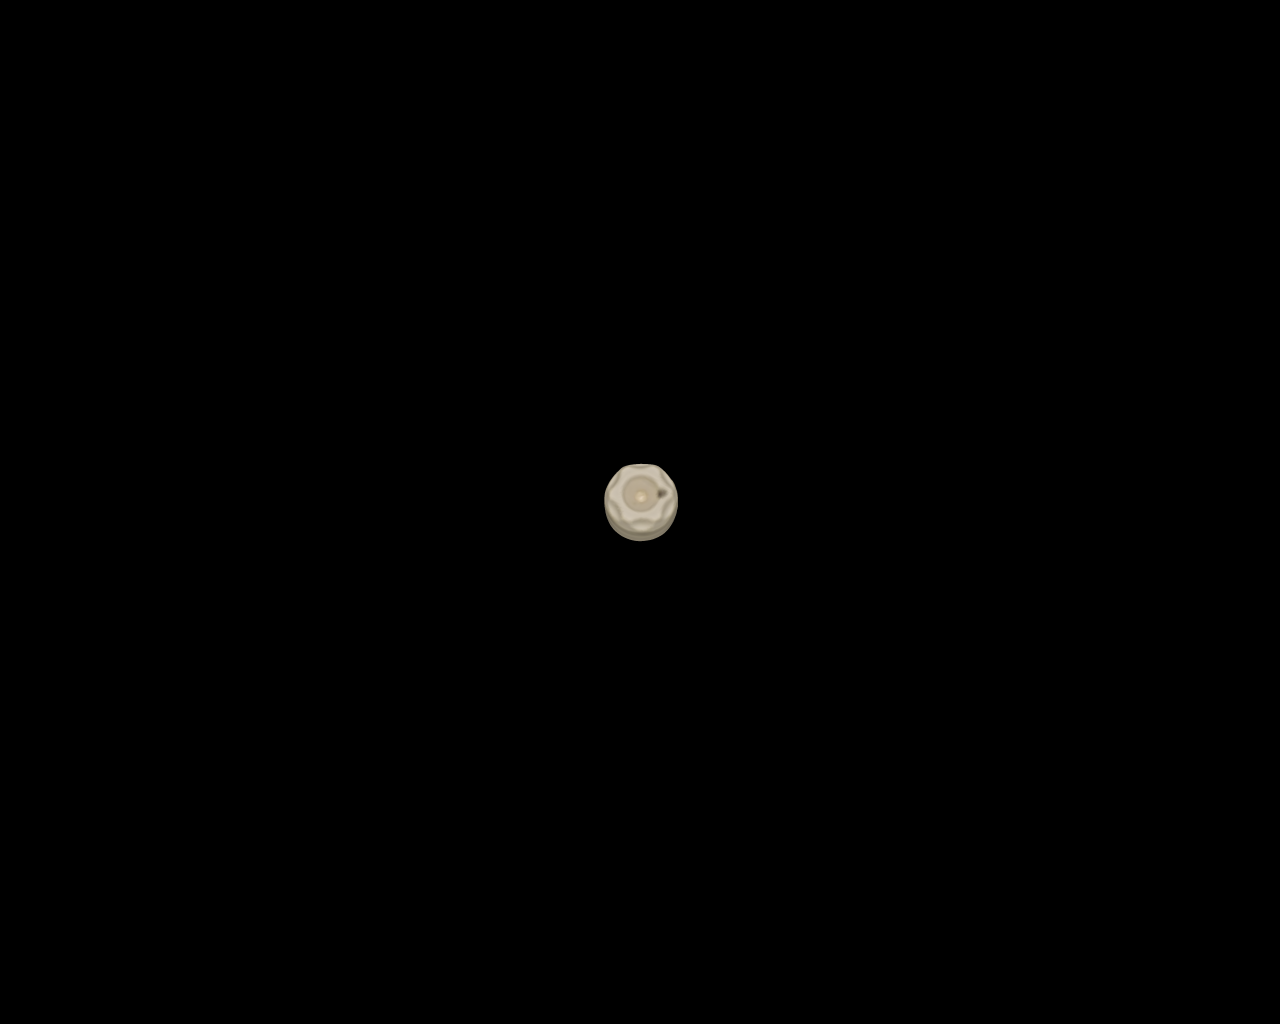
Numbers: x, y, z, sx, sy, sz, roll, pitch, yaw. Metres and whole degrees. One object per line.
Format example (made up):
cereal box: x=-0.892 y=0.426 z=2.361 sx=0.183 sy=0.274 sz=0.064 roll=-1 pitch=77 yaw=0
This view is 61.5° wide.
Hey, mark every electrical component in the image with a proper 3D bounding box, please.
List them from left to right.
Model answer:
electrical component: x=0.001 y=-0.003 z=0.650 sx=0.043 sy=0.043 sz=0.062 roll=0 pitch=-16 yaw=0
